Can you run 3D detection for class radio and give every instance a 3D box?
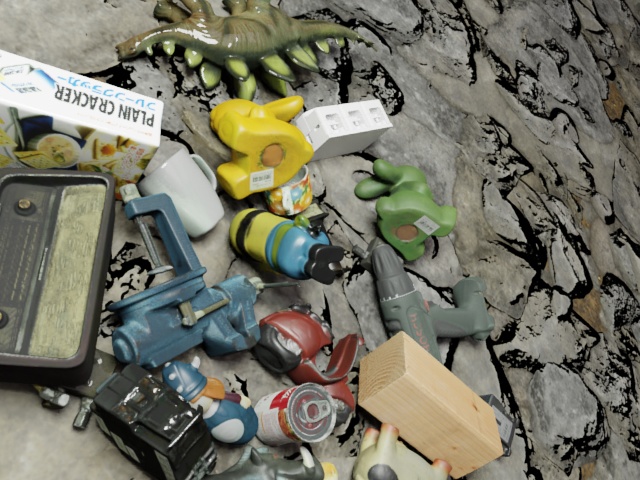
[{"bbox_3d":[-0.297,0.032,0.569,0.131,0.073,0.230,5,57,-15],"label":"radio"}]

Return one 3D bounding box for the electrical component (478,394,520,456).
[{"bbox_3d":[0.268,0.292,0.885,0.119,0.048,0.075,46,51,-10],"label":"electrical component"}]

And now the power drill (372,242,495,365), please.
[{"bbox_3d":[0.190,0.108,0.889,0.207,0.086,0.232,-4,77,-40],"label":"power drill"}]

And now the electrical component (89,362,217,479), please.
[{"bbox_3d":[-0.179,0.196,0.569,0.134,0.114,0.058,23,45,23],"label":"electrical component"}]

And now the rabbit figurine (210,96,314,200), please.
[{"bbox_3d":[-0.094,-0.161,0.783,0.162,0.121,0.173,-24,43,-22],"label":"rabbit figurine"}]

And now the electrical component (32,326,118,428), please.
[{"bbox_3d":[-0.267,0.143,0.590,0.078,0.045,0.102,33,55,-16],"label":"electrical component"}]

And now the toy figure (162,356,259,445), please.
[{"bbox_3d":[-0.126,0.189,0.622,0.064,0.058,0.154,-53,134,-18],"label":"toy figure"}]

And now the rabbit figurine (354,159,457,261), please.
[{"bbox_3d":[0.141,-0.070,0.943,0.159,0.121,0.170,26,39,-14],"label":"rabbit figurine"}]

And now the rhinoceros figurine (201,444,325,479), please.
[{"bbox_3d":[-0.085,0.297,0.622,0.190,0.073,0.112,-2,49,-23],"label":"rhinoceros figurine"}]

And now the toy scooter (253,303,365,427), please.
[{"bbox_3d":[-0.001,0.153,0.749,0.183,0.075,0.135,50,51,-10],"label":"toy scooter"}]

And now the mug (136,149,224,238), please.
[{"bbox_3d":[-0.179,-0.062,0.731,0.107,0.081,0.109,54,34,-15],"label":"mug"}]

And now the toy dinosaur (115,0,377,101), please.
[{"bbox_3d":[-0.100,-0.335,0.890,0.471,0.105,0.198,-24,91,-30],"label":"toy dinosaur"}]

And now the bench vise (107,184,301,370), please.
[{"bbox_3d":[-0.168,0.040,0.657,0.223,0.129,0.240,-24,91,-37],"label":"bench vise"}]

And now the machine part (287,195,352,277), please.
[{"bbox_3d":[-0.002,-0.003,0.844,0.084,0.039,0.139,-25,82,-47],"label":"machine part"}]

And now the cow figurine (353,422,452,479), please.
[{"bbox_3d":[0.128,0.357,0.736,0.195,0.085,0.127,38,57,-9],"label":"cow figurine"}]

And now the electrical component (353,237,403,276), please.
[{"bbox_3d":[0.098,0.027,0.906,0.094,0.021,0.063,36,53,-14],"label":"electrical component"}]

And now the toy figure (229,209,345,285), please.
[{"bbox_3d":[-0.050,0.004,0.723,0.082,0.180,0.089,-52,129,-14],"label":"toy figure"}]

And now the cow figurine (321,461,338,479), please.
[{"bbox_3d":[0.034,0.361,0.664,0.068,0.098,0.167,-16,79,-31],"label":"cow figurine"}]
